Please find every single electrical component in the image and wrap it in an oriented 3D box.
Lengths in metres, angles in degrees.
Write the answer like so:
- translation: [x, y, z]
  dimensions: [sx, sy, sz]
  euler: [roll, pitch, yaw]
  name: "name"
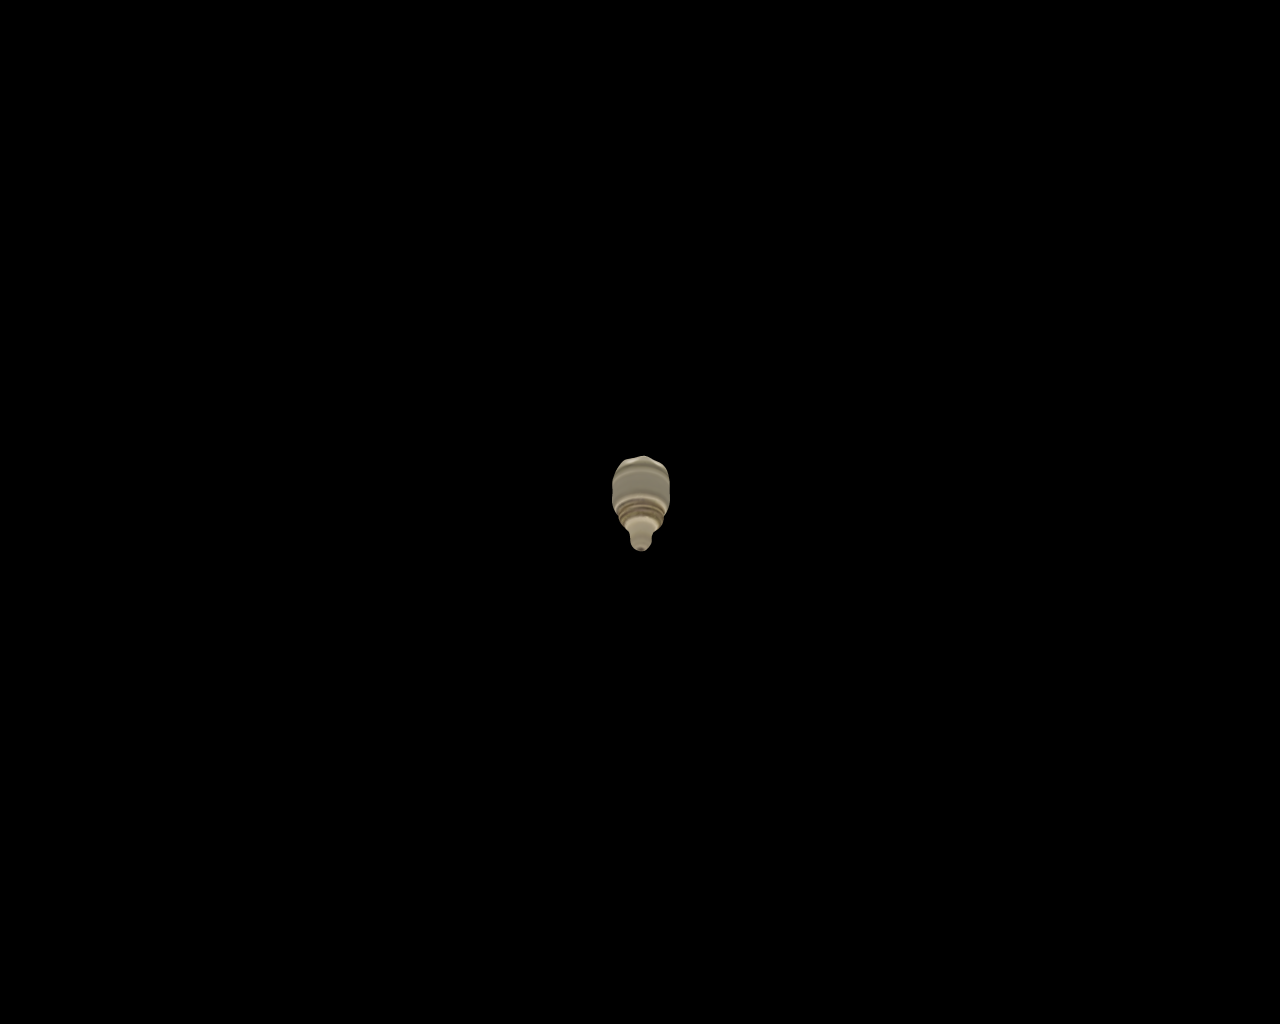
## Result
- translation: [0.001, -0.003, 0.650]
  dimensions: [0.035, 0.061, 0.035]
  euler: [0, -34, 0]
  name: "electrical component"
